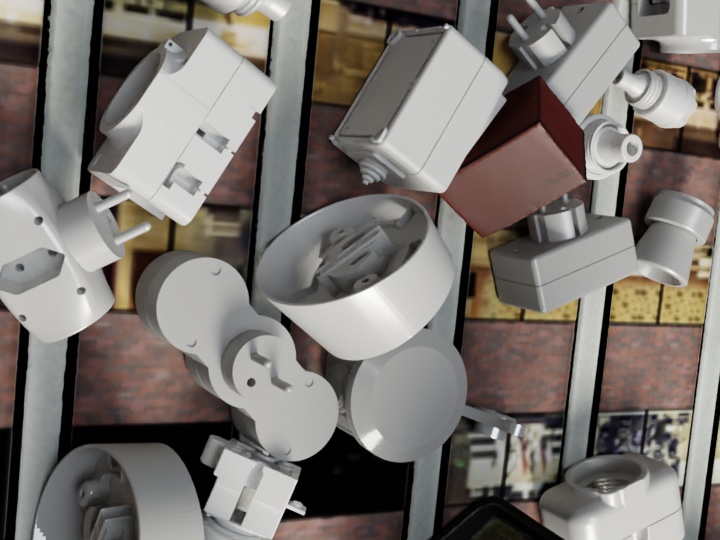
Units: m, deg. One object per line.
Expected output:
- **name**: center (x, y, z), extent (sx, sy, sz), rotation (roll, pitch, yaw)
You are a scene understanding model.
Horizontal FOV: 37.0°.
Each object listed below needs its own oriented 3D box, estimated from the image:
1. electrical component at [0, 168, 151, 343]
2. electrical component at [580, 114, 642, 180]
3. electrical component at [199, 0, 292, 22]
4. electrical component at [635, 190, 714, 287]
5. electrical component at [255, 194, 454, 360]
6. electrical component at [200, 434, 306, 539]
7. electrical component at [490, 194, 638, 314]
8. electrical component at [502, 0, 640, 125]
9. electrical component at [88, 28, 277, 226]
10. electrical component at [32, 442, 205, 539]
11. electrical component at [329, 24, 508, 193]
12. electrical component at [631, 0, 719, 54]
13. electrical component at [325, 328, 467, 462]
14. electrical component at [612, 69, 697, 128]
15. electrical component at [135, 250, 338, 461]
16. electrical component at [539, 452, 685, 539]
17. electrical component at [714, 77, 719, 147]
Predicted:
- **electrical component**: center (-0.144, -0.014, 0.535), extent (0.079, 0.043, 0.077), rotation (-24, 111, 5)
- **electrical component**: center (0.154, -0.079, 0.694), extent (0.043, 0.062, 0.043), rotation (-5, 99, -29)
- **electrical component**: center (-0.064, -0.155, 0.571), extent (0.062, 0.048, 0.048), rotation (27, 83, -37)
- **electrical component**: center (0.216, -0.022, 0.748), extent (0.045, 0.045, 0.055), rotation (30, 82, -29)
- **electrical component**: center (0.000, 0.000, 0.600), extent (0.099, 0.099, 0.064), rotation (-49, 123, -15)
- **electrical component**: center (-0.065, 0.131, 0.606), extent (0.066, 0.048, 0.055), rotation (23, 90, 0)
- **electrical component**: center (0.129, -0.023, 0.696), extent (0.083, 0.047, 0.075), rotation (-21, 107, -25)
- **electrical component**: center (0.119, -0.138, 0.674), extent (0.075, 0.047, 0.083), rotation (45, 75, -28)
- **electrical component**: center (-0.096, -0.077, 0.559), extent (0.056, 0.050, 0.089), rotation (37, 79, -28)
- **electrical component**: center (-0.123, 0.137, 0.550), extent (0.064, 0.099, 0.099), rotation (-2, 98, -36)
- **electrical component**: center (0.033, -0.085, 0.625), extent (0.061, 0.062, 0.096), rotation (35, 80, -29)
- **electrical component**: center (0.233, -0.177, 0.732), extent (0.089, 0.050, 0.055), rotation (-6, 100, -29)
- **electrical component**: center (0.020, 0.071, 0.646), extent (0.080, 0.051, 0.080), rotation (-5, 99, -29)
- **electrical component**: center (0.197, -0.120, 0.729), extent (0.061, 0.035, 0.035), rotation (18, 88, -28)
- **electrical component**: center (-0.059, 0.050, 0.585), extent (0.052, 0.074, 0.138), rotation (-45, 116, -16)
- **electrical component**: center (0.174, 0.167, 0.746), extent (0.095, 0.054, 0.059), rotation (-18, 106, -26)
- **electrical component**: center (0.297, -0.124, 0.774), extent (0.059, 0.054, 0.095), rotation (7, 94, -30)
